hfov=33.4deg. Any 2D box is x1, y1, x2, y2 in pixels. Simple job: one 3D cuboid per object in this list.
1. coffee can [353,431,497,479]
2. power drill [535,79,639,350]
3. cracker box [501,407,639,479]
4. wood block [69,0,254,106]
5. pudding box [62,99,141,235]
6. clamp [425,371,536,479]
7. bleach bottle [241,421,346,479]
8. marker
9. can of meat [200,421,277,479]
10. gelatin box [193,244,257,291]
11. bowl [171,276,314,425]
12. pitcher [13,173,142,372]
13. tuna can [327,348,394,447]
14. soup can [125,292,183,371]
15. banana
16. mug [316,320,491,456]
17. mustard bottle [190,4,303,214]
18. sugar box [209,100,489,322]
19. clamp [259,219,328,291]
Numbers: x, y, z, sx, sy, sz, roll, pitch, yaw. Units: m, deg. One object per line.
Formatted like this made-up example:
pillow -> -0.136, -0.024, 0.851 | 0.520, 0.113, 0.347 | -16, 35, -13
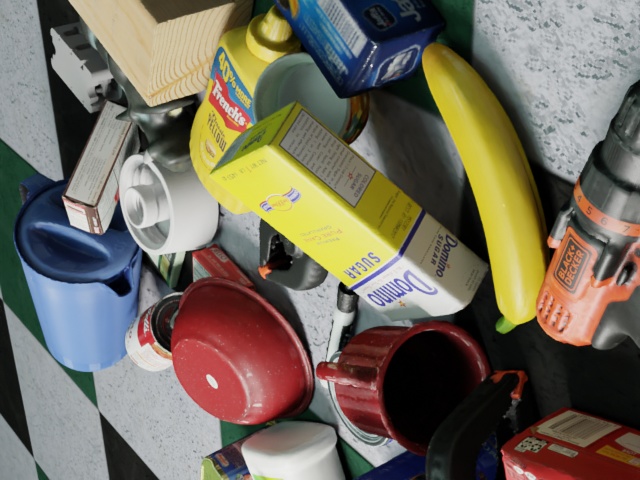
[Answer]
coffee can -> 0.071, 0.202, 0.758 | 0.103, 0.140, 0.103 | 36, 137, 43
power drill -> 0.197, 0.029, 0.536 | 0.188, 0.057, 0.184 | 50, 149, 33
cracker box -> 0.200, 0.223, 0.634 | 0.164, 0.072, 0.214 | 10, 118, 56
wood block -> -0.153, -0.221, 0.899 | 0.206, 0.090, 0.090 | 51, 147, 26
pudding box -> -0.215, -0.071, 1.059 | 0.090, 0.039, 0.113 | 110, 178, -72
clamp -> 0.091, 0.182, 0.688 | 0.036, 0.164, 0.210 | -9, 65, 55
bleach bottle -> 0.008, 0.296, 0.995 | 0.103, 0.068, 0.251 | -7, 105, 58
marker -> 0.017, 0.078, 0.886 | 0.020, 0.020, 0.121 | 46, 143, 33
can of meat -> -0.072, 0.241, 1.064 | 0.057, 0.083, 0.102 | 43, 141, 36
gelatin box -> -0.093, 0.060, 1.039 | 0.073, 0.030, 0.089 | 43, 142, 37
bowl -> -0.085, 0.116, 0.992 | 0.162, 0.055, 0.162 | 23, 133, 27
pitcher -> -0.268, 0.042, 1.195 | 0.243, 0.145, 0.149 | 104, 171, -56
tuna can -> 0.042, 0.122, 0.858 | 0.086, 0.033, 0.086 | 35, 136, 43
soup can -> -0.162, 0.099, 1.135 | 0.102, 0.068, 0.068 | -32, 81, 60
banana -> 0.106, -0.027, 0.661 | 0.070, 0.037, 0.198 | 2, 110, 56
mug -> 0.051, 0.101, 0.758 | 0.082, 0.117, 0.093 | -5, 77, 64
mustard bottle -> -0.053, -0.111, 0.841 | 0.096, 0.058, 0.192 | 62, 149, 24
sugar box -> 0.019, -0.013, 0.716 | 0.176, 0.048, 0.093 | 41, 155, -17
clamp -> -0.006, 0.001, 0.856 | 0.120, 0.039, 0.172 | 63, 154, 21
